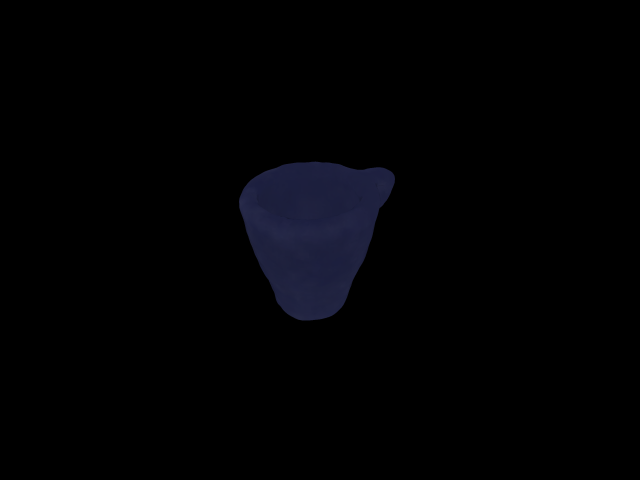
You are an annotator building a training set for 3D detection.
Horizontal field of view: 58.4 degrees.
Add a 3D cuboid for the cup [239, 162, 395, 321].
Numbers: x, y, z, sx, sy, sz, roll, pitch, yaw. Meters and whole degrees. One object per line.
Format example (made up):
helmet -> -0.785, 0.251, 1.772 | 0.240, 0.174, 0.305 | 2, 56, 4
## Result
cup -> 0.004, 0.001, 0.400 | 0.118, 0.095, 0.091 | -24, 41, -31
